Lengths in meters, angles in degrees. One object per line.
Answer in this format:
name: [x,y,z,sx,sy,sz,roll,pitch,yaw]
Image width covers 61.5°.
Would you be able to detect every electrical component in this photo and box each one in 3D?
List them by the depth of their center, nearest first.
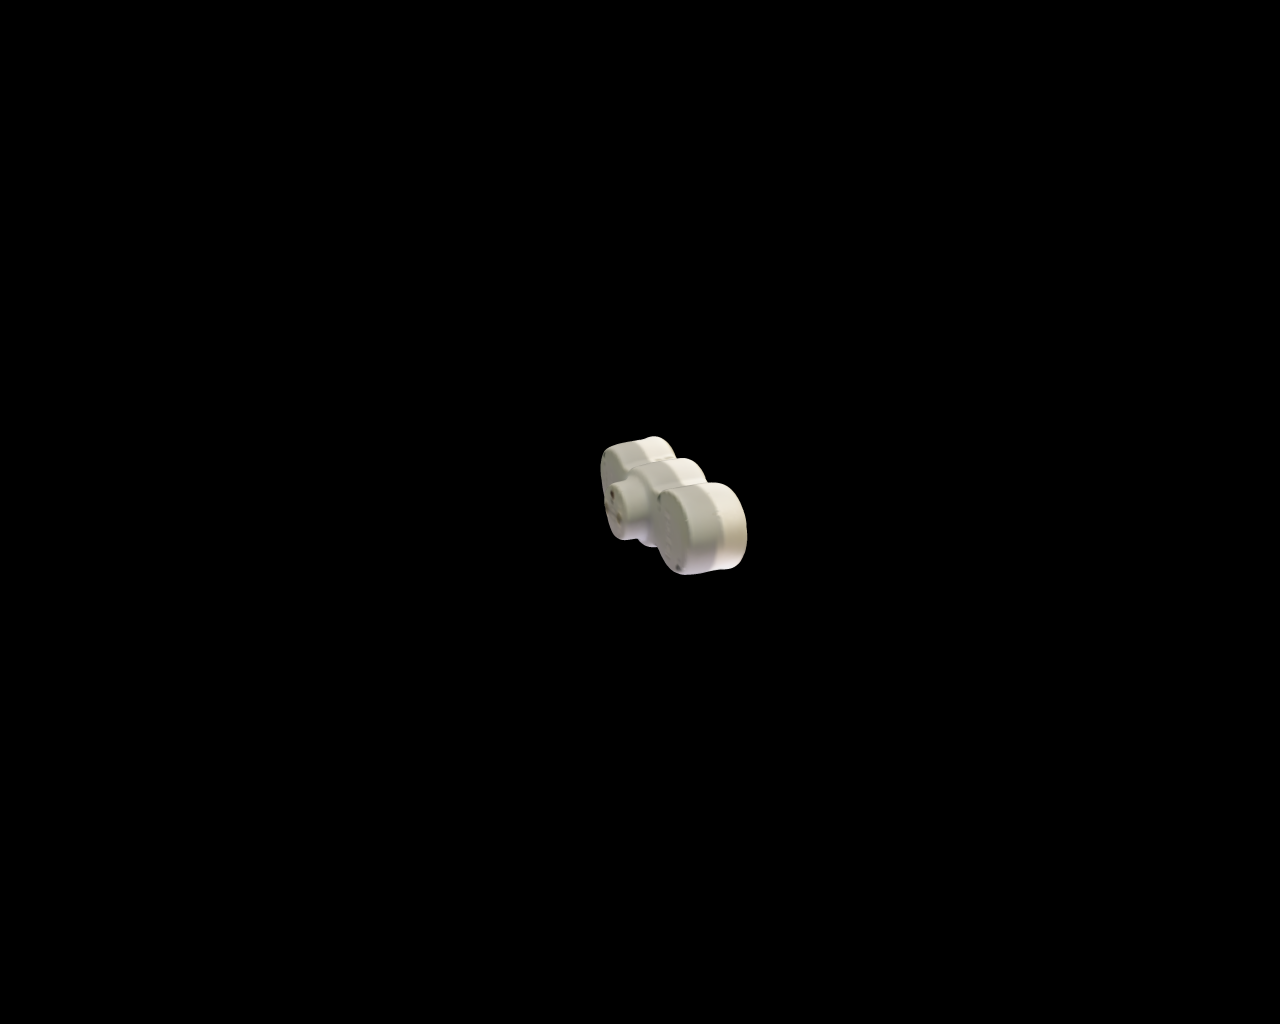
electrical component: [0.001,-0.003,0.650,0.074,0.052,0.138,-10,24,-22]
